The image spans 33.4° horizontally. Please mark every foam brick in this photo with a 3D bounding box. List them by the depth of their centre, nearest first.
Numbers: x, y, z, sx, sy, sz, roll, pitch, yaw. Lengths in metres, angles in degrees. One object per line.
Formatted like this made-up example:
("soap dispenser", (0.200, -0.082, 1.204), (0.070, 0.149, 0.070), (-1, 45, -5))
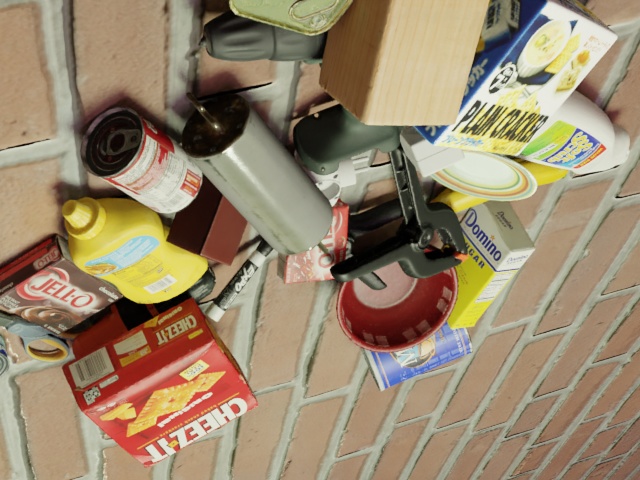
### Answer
("foam brick", (-0.110, -0.020, 1.078), (0.052, 0.051, 0.078), (28, 80, -54))

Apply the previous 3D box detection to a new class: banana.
("banana", (0.225, -0.068, 1.288), (0.197, 0.037, 0.070), (-14, 149, -16))

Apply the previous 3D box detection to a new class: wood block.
("wood block", (0.074, -0.202, 0.836), (0.090, 0.091, 0.206), (-3, 121, -28))

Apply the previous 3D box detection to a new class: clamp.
("clamp", (0.110, -0.017, 1.225), (0.209, 0.036, 0.164), (13, 103, -47))
("clamp", (0.030, -0.009, 1.232), (0.171, 0.039, 0.120), (14, 104, -34))

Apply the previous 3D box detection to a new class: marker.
("marker", (-0.087, 0.041, 1.219), (0.121, 0.020, 0.020), (-52, 147, -1))

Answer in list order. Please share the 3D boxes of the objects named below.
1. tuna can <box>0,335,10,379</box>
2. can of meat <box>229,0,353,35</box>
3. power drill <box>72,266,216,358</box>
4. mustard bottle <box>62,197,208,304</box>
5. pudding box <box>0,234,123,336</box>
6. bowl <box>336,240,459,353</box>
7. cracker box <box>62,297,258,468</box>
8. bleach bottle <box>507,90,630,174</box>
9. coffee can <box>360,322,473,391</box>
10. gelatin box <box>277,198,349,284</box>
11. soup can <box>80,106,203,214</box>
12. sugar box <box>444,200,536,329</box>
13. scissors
("tuna can", (-0.391, 0.133, 1.184), (0.086, 0.034, 0.086), (-17, 150, -11))
("can of meat", (-0.034, -0.214, 0.825), (0.101, 0.084, 0.058), (7, 138, -41))
("power drill", (-0.182, 0.113, 1.275), (0.184, 0.057, 0.187), (-31, 149, 0))
("mustard bottle", (-0.199, 0.004, 1.086), (0.096, 0.058, 0.191), (-25, 151, 13))
("pudding box", (-0.277, 0.049, 1.123), (0.090, 0.039, 0.113), (-30, 149, 11))
("bowl", (0.091, 0.061, 1.348), (0.162, 0.055, 0.162), (-7, 119, -13))
("cracker box", (-0.176, 0.172, 1.234), (0.164, 0.072, 0.213), (-28, 149, -4))
("bleach bottle", (0.287, -0.124, 1.214), (0.250, 0.068, 0.103), (9, 145, -46))
("coffee can", (0.128, 0.136, 1.483), (0.140, 0.103, 0.103), (-23, 150, -2))
("gelatin box", (-0.008, 0.001, 1.179), (0.073, 0.030, 0.089), (-6, 114, -21))
("soup can", (-0.162, -0.071, 0.982), (0.068, 0.068, 0.102), (-32, 150, 14))
("sugar box", (0.201, 0.029, 1.372), (0.048, 0.093, 0.176), (-8, 146, -26))
("scissors", (-0.317, 0.088, 1.181), (0.096, 0.016, 0.201), (-26, 151, 0))
